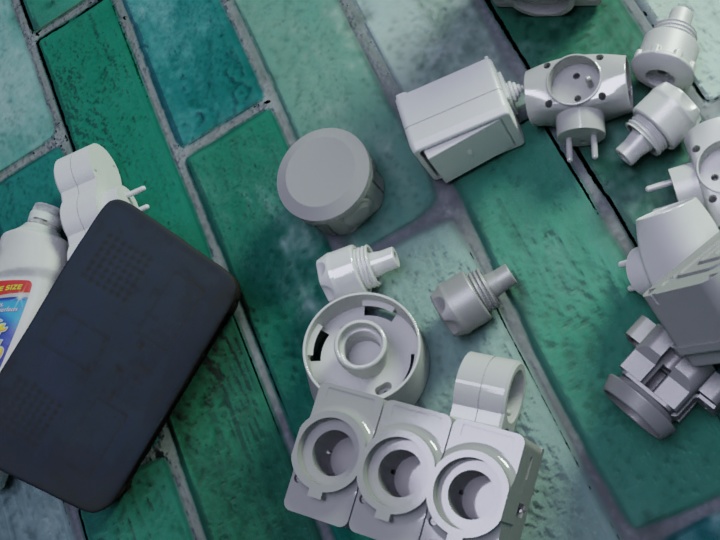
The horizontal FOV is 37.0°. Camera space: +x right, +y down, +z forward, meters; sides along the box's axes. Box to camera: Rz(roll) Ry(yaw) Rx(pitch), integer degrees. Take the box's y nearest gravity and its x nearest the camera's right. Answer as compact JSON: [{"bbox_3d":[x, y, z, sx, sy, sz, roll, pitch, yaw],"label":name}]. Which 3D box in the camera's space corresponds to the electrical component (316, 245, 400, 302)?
[{"bbox_3d":[0.000,0.000,0.850,0.062,0.043,0.043,-20,66,13],"label":"electrical component"}]

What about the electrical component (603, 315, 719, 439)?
[{"bbox_3d":[0.205,0.078,0.735,0.057,0.058,0.078,-47,63,-2],"label":"electrical component"}]

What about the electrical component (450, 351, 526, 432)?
[{"bbox_3d":[0.067,0.126,0.775,0.074,0.052,0.138,10,76,24],"label":"electrical component"}]

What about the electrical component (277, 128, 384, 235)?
[{"bbox_3d":[-0.023,-0.071,0.878,0.080,0.051,0.080,-7,70,19],"label":"electrical component"}]

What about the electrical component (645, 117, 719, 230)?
[{"bbox_3d":[0.247,-0.061,0.772,0.079,0.044,0.077,-17,67,16],"label":"electrical component"}]

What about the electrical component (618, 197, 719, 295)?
[{"bbox_3d":[0.215,-0.003,0.758,0.079,0.043,0.077,-21,91,54],"label":"electrical component"}]

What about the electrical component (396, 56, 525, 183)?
[{"bbox_3d":[0.086,-0.117,0.844,0.096,0.062,0.061,-22,66,14],"label":"electrical component"}]

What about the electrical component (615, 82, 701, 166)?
[{"bbox_3d":[0.218,-0.105,0.799,0.062,0.043,0.043,-44,63,4],"label":"electrical component"}]

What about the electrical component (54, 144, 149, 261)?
[{"bbox_3d":[-0.219,-0.051,0.949,0.074,0.052,0.138,-21,66,14],"label":"electrical component"}]

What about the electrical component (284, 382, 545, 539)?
[{"bbox_3d":[0.034,0.138,0.718,0.150,0.062,0.089,12,78,26],"label":"electrical component"}]

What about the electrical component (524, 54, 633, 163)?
[{"bbox_3d":[0.168,-0.120,0.823,0.077,0.044,0.079,-6,73,20],"label":"electrical component"}]

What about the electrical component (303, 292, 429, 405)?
[{"bbox_3d":[0.003,0.069,0.827,0.099,0.064,0.099,-4,64,8],"label":"electrical component"}]

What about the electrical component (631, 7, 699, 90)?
[{"bbox_3d":[0.236,-0.170,0.814,0.048,0.048,0.062,14,69,25],"label":"electrical component"}]

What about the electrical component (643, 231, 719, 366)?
[{"bbox_3d":[0.249,0.007,0.684,0.113,0.078,0.057,-35,93,-21],"label":"electrical component"}]

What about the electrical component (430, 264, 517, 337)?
[{"bbox_3d":[0.088,0.019,0.809,0.062,0.043,0.043,-32,64,7],"label":"electrical component"}]

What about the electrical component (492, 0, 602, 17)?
[{"bbox_3d":[0.133,-0.261,0.824,0.089,0.150,0.061,5,73,23],"label":"electrical component"}]
